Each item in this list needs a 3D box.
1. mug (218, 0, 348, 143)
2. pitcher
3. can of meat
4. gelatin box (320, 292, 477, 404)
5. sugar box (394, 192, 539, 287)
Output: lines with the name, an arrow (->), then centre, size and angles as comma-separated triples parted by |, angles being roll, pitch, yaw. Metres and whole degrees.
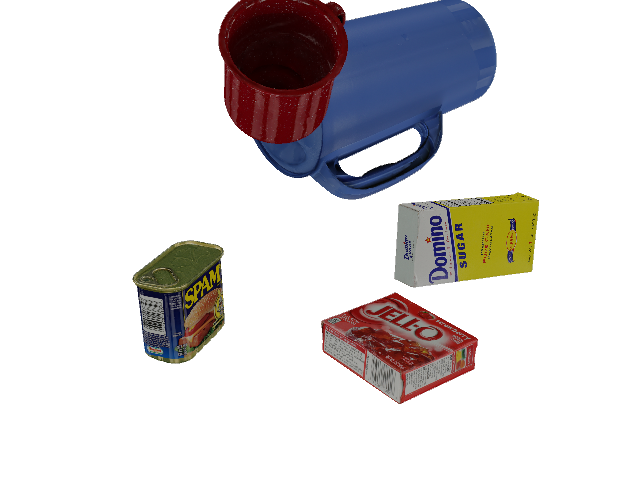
mug -> -0.023, -0.134, 0.802 | 0.093, 0.117, 0.081 | 37, -24, 11
pitcher -> 0.057, -0.148, 1.038 | 0.242, 0.149, 0.145 | -22, 32, -30
can of meat -> -0.134, 0.060, 1.040 | 0.057, 0.084, 0.102 | 9, 27, 22
gelatin box -> 0.055, 0.074, 0.763 | 0.073, 0.030, 0.089 | -18, 32, -34
sugar box -> 0.172, -0.002, 1.249 | 0.175, 0.093, 0.048 | -8, 18, -31
